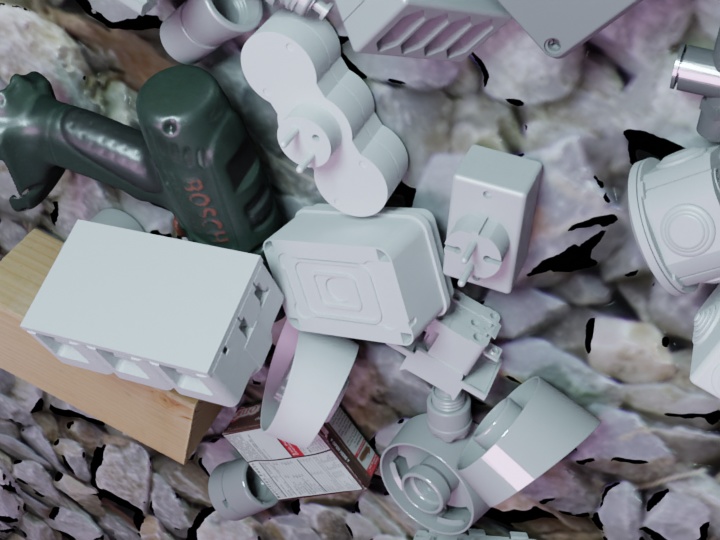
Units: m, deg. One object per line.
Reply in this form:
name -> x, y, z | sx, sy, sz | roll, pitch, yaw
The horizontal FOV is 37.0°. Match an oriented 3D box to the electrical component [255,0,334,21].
electrical component -> -0.050, -0.176, 0.636 | 0.078, 0.040, 0.040 | 37, 137, -4

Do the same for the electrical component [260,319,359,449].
electrical component -> -0.044, 0.084, 0.825 | 0.064, 0.099, 0.099 | 28, 137, -3

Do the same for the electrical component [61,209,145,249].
electrical component -> -0.203, -0.016, 0.860 | 0.055, 0.047, 0.055 | 16, 134, 17

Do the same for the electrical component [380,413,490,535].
electrical component -> 0.068, 0.162, 0.868 | 0.099, 0.064, 0.099 | 24, 133, 28

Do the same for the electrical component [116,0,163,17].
electrical component -> -0.122, -0.198, 0.622 | 0.056, 0.089, 0.050 | 32, 137, 1

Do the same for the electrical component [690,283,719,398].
electrical component -> 0.242, 0.048, 0.624 | 0.100, 0.099, 0.048 | 30, 124, 3

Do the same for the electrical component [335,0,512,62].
electrical component -> 0.029, -0.160, 0.587 | 0.047, 0.083, 0.075 | -36, 67, 44

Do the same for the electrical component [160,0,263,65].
electrical component -> -0.097, -0.157, 0.680 | 0.044, 0.044, 0.065 | 49, 139, -16

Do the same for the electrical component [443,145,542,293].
electrical component -> 0.076, -0.020, 0.674 | 0.047, 0.075, 0.083 | 17, 134, 16

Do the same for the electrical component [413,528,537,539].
electrical component -> 0.096, 0.261, 0.922 | 0.121, 0.063, 0.078 | -4, 125, 33

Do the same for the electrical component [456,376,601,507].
electrical component -> 0.118, 0.125, 0.768 | 0.064, 0.099, 0.099 | 41, 136, 0

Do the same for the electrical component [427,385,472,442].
electrical component -> 0.067, 0.099, 0.816 | 0.035, 0.035, 0.061 | 12, 130, 21

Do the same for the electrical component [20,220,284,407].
electrical component -> -0.139, 0.030, 0.739 | 0.150, 0.089, 0.061 | 11, 153, 23

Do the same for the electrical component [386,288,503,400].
electrical component -> 0.066, 0.051, 0.769 | 0.081, 0.042, 0.063 | 29, 133, 3

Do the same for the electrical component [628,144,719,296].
electrical component -> 0.187, -0.029, 0.601 | 0.051, 0.080, 0.080 | -19, 117, 34

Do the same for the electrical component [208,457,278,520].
electrical component -> -0.104, 0.198, 0.989 | 0.047, 0.055, 0.055 | -26, 112, 38

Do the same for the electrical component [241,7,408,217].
electrical component -> -0.028, -0.089, 0.675 | 0.052, 0.073, 0.138 | -14, 120, 38

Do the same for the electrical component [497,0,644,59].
electrical component -> 0.106, -0.179, 0.530 | 0.109, 0.056, 0.109 | 45, 135, -12

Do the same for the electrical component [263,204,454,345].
electrical component -> 0.000, 0.000, 0.735 | 0.113, 0.057, 0.078 | 5, 124, 38
